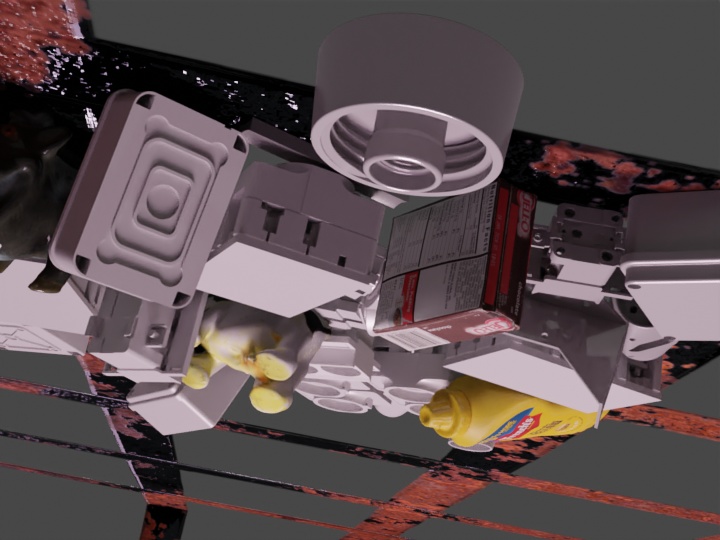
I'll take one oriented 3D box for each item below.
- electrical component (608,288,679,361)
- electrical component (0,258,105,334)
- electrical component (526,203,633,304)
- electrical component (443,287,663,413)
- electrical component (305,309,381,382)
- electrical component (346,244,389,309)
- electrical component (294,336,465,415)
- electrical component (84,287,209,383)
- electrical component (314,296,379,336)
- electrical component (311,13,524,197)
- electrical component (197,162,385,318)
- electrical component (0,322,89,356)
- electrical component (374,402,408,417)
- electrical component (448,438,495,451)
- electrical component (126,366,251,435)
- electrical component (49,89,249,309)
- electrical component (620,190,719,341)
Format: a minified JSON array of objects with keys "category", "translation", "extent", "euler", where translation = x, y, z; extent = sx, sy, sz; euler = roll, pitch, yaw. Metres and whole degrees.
[{"category":"electrical component","translation":[0.191,0.039,0.788],"extent":[0.079,0.043,0.077],"euler":[-16,156,6]},{"category":"electrical component","translation":[-0.267,-0.007,0.879],"extent":[0.105,0.060,0.186],"euler":[9,160,4]},{"category":"electrical component","translation":[0.142,-0.011,0.697],"extent":[0.081,0.042,0.063],"euler":[9,158,1]},{"category":"electrical component","translation":[0.155,0.061,0.855],"extent":[0.150,0.061,0.089],"euler":[19,158,-24]},{"category":"electrical component","translation":[-0.049,0.059,0.948],"extent":[0.121,0.063,0.078],"euler":[1,158,23]},{"category":"electrical component","translation":[0.000,0.000,0.792],"extent":[0.055,0.048,0.066],"euler":[24,157,-14]},{"category":"electrical component","translation":[0.019,0.094,1.015],"extent":[0.186,0.060,0.105],"euler":[0,158,25]},{"category":"electrical component","translation":[-0.153,0.016,0.796],"extent":[0.079,0.121,0.063],"euler":[-3,153,32]},{"category":"electrical component","translation":[0.000,0.026,0.864],"extent":[0.055,0.048,0.066],"euler":[11,161,21]},{"category":"electrical component","translation":[0.026,-0.075,0.550],"extent":[0.108,0.060,0.108],"euler":[9,160,3]},{"category":"electrical component","translation":[-0.056,-0.020,0.721],"extent":[0.089,0.061,0.150],"euler":[18,163,-19]},{"category":"electrical component","translation":[-0.330,0.039,1.041],"extent":[0.109,0.056,0.108],"euler":[3,159,19]},{"category":"electrical component","translation":[0.025,0.119,1.105],"extent":[0.079,0.043,0.077],"euler":[14,160,-9]},{"category":"electrical component","translation":[0.125,0.133,1.045],"extent":[0.044,0.077,0.079],"euler":[25,155,-35]},{"category":"electrical component","translation":[-0.154,0.097,1.025],"extent":[0.056,0.108,0.109],"euler":[46,147,-19]},{"category":"electrical component","translation":[-0.125,-0.042,0.631],"extent":[0.078,0.113,0.057],"euler":[23,176,-31]},{"category":"electrical component","translation":[0.214,0.001,0.671],"extent":[0.078,0.057,0.113],"euler":[-2,157,29]}]
